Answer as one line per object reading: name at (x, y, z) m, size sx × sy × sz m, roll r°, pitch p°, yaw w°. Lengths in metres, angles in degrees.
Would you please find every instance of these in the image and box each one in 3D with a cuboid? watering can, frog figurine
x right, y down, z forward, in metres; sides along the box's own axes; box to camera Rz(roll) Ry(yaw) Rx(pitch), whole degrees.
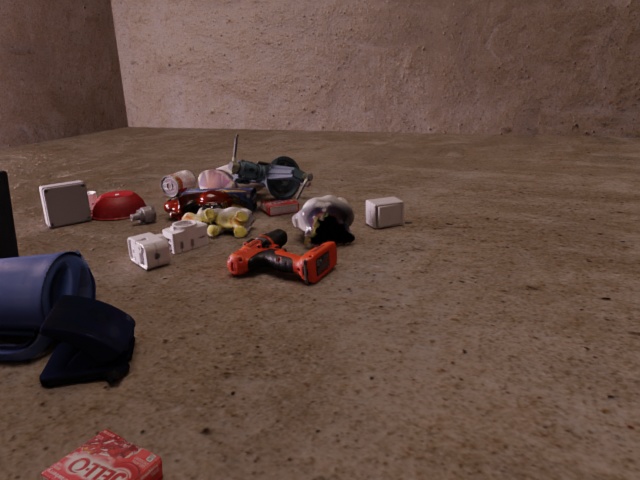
watering can at (-0.217, -0.179, 1.569) m, size 0.349 × 0.102 × 0.227 m, roll 11°, pitch 24°, yaw 35°
frog figurine at (0.004, -0.060, 1.190) m, size 0.137 × 0.120 × 0.162 m, roll -22°, pitch 31°, yaw -1°
